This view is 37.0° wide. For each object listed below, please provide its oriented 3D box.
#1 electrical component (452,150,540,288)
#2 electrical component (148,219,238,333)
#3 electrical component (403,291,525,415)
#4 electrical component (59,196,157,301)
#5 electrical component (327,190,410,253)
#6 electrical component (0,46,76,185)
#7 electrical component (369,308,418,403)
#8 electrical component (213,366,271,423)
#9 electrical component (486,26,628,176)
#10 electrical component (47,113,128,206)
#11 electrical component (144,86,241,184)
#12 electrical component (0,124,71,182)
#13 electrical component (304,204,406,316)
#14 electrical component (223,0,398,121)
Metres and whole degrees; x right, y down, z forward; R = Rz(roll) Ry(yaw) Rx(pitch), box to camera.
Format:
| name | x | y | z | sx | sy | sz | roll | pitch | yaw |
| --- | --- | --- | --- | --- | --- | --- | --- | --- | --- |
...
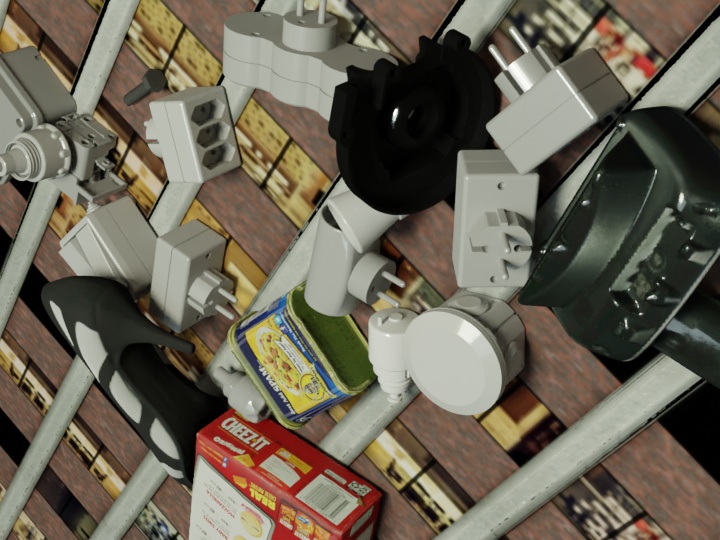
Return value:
| name | x | y | z | sx | sy | sz | roll | pitch | yaw |
| --- | --- | --- | --- | --- | --- | --- | --- | --- | --- |
| electrical component | 0.087 | -0.023 | 0.679 | 0.047 | 0.075 | 0.083 | -1 | 122 | -2 |
| electrical component | -0.133 | 0.015 | 0.911 | 0.076 | 0.047 | 0.083 | 32 | 130 | 22 |
| electrical component | 0.075 | 0.057 | 0.760 | 0.080 | 0.051 | 0.080 | 19 | 124 | 31 |
| electrical component | -0.222 | -0.017 | 0.958 | 0.062 | 0.061 | 0.096 | -33 | 91 | 45 |
| electrical component | 0.016 | -0.047 | 0.742 | 0.044 | 0.065 | 0.044 | 57 | 175 | 7 |
| electrical component | -0.317 | -0.138 | 0.973 | 0.078 | 0.057 | 0.113 | 53 | 135 | 3 |
| electrical component | 0.027 | 0.065 | 0.812 | 0.040 | 0.040 | 0.078 | 19 | 124 | 31 |
| electrical component | -0.104 | 0.106 | 0.946 | 0.061 | 0.035 | 0.035 | 34 | 131 | 24 |
| electrical component | 0.107 | -0.110 | 0.645 | 0.076 | 0.047 | 0.066 | 54 | 135 | 2 |
| electrical component | -0.245 | -0.099 | 0.947 | 0.081 | 0.042 | 0.063 | 36 | 128 | 18 |
| electrical component | -0.143 | -0.107 | 0.853 | 0.077 | 0.047 | 0.065 | 5 | 116 | 38 |
| electrical component | -0.278 | -0.094 | 0.903 | 0.048 | 0.062 | 0.048 | 14 | 116 | 31 |
| electrical component | 0.000 | 0.000 | 0.795 | 0.079 | 0.044 | 0.077 | 31 | 129 | 23 |
| electrical component | -0.035 | -0.154 | 0.734 | 0.138 | 0.052 | 0.073 | 26 | 127 | 28 |
